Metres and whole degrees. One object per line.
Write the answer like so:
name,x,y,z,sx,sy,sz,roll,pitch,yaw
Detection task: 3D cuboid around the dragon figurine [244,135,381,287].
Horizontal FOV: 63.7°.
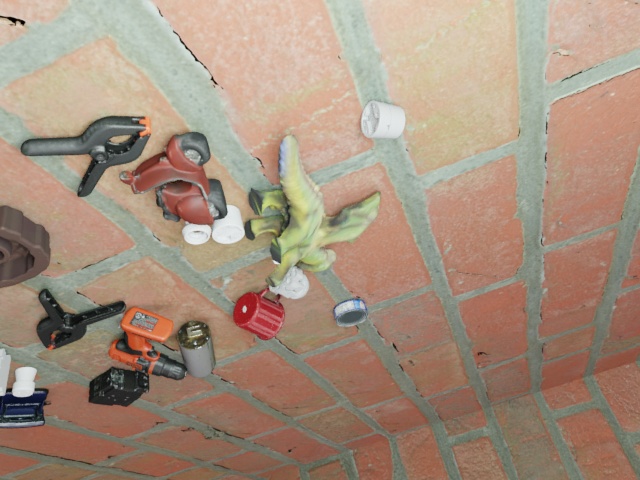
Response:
dragon figurine,0.003,-0.047,0.924,0.244,0.124,0.401,-17,151,-28
